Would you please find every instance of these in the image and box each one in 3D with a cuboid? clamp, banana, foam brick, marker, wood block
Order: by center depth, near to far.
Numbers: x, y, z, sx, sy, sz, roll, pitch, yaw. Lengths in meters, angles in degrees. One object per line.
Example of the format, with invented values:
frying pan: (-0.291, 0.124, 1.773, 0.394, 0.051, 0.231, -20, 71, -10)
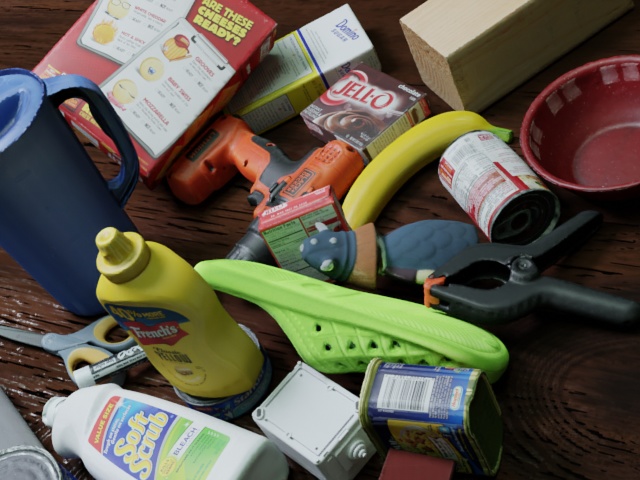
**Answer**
foam brick: (0.065, 0.194, 0.759, 0.051, 0.053, 0.078, 10, 28, 12)
clamp: (0.170, 0.024, 0.874, 0.171, 0.039, 0.120, 0, 40, 3)
marker: (-0.170, 0.107, 0.994, 0.121, 0.020, 0.020, -23, 43, -10)
banana: (0.086, -0.070, 1.020, 0.197, 0.037, 0.070, -35, 44, -4)
wood block: (0.196, -0.225, 1.062, 0.206, 0.090, 0.091, -34, 45, -5)

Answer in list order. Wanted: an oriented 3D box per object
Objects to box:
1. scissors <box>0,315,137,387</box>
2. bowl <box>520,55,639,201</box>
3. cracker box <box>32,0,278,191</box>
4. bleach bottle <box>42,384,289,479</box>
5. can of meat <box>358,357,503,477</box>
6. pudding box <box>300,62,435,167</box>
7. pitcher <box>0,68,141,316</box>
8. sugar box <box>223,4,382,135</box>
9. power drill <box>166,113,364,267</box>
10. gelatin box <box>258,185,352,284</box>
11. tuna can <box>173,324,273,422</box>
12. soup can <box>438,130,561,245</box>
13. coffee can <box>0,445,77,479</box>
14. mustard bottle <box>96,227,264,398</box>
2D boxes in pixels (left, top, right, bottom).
scissors: (-0.250, 0.092, 1.068, 0.202, 0.016, 0.096, 25, 64, 40)
bowl: (0.260, -0.087, 0.931, 0.162, 0.055, 0.162, -15, 46, 16)
cracker box: (-0.173, -0.185, 1.118, 0.164, 0.072, 0.213, 38, 78, 3)
bleach bottle: (-0.150, 0.183, 0.904, 0.251, 0.068, 0.102, 11, 56, 37)
can of meat: (0.086, 0.134, 0.796, 0.084, 0.102, 0.057, 1, 54, 26)
pudding box: (0.048, -0.128, 1.089, 0.090, 0.039, 0.114, -42, 45, -11)
pitcher: (-0.254, -0.041, 1.025, 0.149, 0.242, 0.145, 4, 53, 29)
sugar box: (-0.027, -0.183, 1.174, 0.176, 0.048, 0.093, -25, 47, 2)
power drill: (-0.071, -0.044, 1.064, 0.184, 0.057, 0.188, -46, 46, -16)
gelatin box: (-0.006, 0.001, 0.967, 0.073, 0.089, 0.030, -21, 35, 10)
tuna can: (-0.086, 0.118, 0.947, 0.086, 0.033, 0.086, -15, 46, 16)
soup can: (0.155, -0.044, 0.939, 0.068, 0.068, 0.102, -32, 44, -1)
coffee can: (-0.208, 0.238, 0.828, 0.103, 0.140, 0.103, -15, 46, 16)
mustard bottle: (-0.124, 0.055, 0.858, 0.096, 0.191, 0.058, 4, 54, 30)
